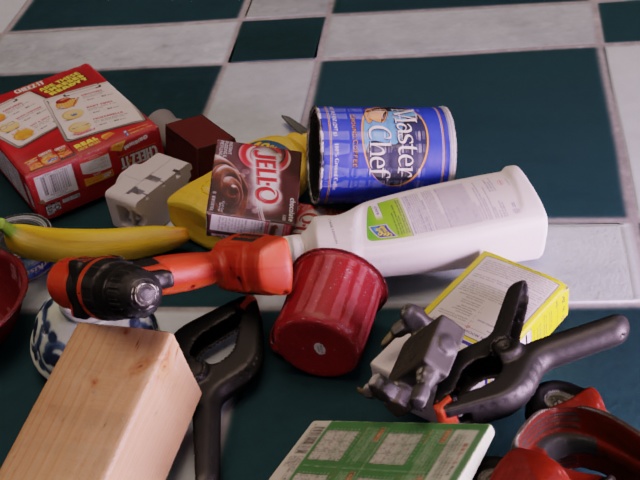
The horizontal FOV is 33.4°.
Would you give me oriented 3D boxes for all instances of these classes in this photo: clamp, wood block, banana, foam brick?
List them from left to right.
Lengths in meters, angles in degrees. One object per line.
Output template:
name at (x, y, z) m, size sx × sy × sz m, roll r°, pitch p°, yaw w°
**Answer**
banana at (-0.237, 0.003, 1.099) m, size 0.197 × 0.037 × 0.070 m, roll 1°, pitch -10°, yaw -24°
wood block at (-0.177, 0.174, 0.822) m, size 0.090 × 0.091 × 0.206 m, roll 4°, pitch 50°, yaw 20°
clamp at (-0.105, 0.131, 0.937) m, size 0.165 × 0.036 × 0.209 m, roll 22°, pitch 51°, yaw 31°
foam brick at (-0.137, -0.103, 1.226) m, size 0.051 × 0.053 × 0.078 m, roll -19°, pitch 39°, yaw -31°
clamp at (0.150, 0.091, 0.864) m, size 0.171 × 0.039 × 0.120 m, roll -29°, pitch 25°, yaw -18°

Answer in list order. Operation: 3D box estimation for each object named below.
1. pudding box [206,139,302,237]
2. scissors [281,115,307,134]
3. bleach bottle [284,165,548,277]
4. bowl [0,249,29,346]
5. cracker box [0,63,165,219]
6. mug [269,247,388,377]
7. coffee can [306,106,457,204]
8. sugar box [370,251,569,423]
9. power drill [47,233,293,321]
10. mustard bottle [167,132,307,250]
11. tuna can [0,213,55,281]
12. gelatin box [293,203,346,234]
pudding box at (-0.067, -0.049, 1.083) m, size 0.090 × 0.039 × 0.113 m, roll 7°, pitch 48°, yaw -4°
scissors at (0.028, -0.107, 1.234) m, size 0.096 × 0.016 × 0.202 m, roll -15°, pitch 38°, yaw -11°
bleach bottle at (0.085, -0.011, 1.035) m, size 0.250 × 0.068 × 0.102 m, roll -8°, pitch 39°, yaw -9°
bowl at (-0.358, 0.077, 1.042) m, size 0.162 × 0.055 × 0.162 m, roll -6°, pitch 38°, yaw 4°
cracker box at (-0.303, -0.121, 1.276) m, size 0.164 × 0.072 × 0.214 m, roll -25°, pitch 39°, yaw -22°
mug at (-0.002, 0.071, 0.962) m, size 0.117 × 0.093 × 0.081 m, roll -22°, pitch 32°, yaw 36°
coffee can at (0.061, -0.088, 1.112) m, size 0.140 × 0.103 × 0.103 m, roll -1°, pitch 37°, yaw -8°
sugar box at (0.134, 0.087, 0.940) m, size 0.093 × 0.048 × 0.176 m, roll 24°, pitch 52°, yaw 36°
power drill at (-0.120, 0.031, 0.907) m, size 0.187 × 0.057 × 0.185 m, roll -6°, pitch 6°, yaw -32°
mustard bottle at (-0.069, -0.064, 1.164) m, size 0.096 × 0.058 × 0.191 m, roll 23°, pitch 47°, yaw 33°
tuna can at (-0.323, 0.009, 1.141) m, size 0.086 × 0.034 × 0.086 m, roll -6°, pitch 38°, yaw 4°
gelatin box at (-0.007, 0.001, 1.090) m, size 0.073 × 0.030 × 0.089 m, roll 10°, pitch 41°, yaw 23°
